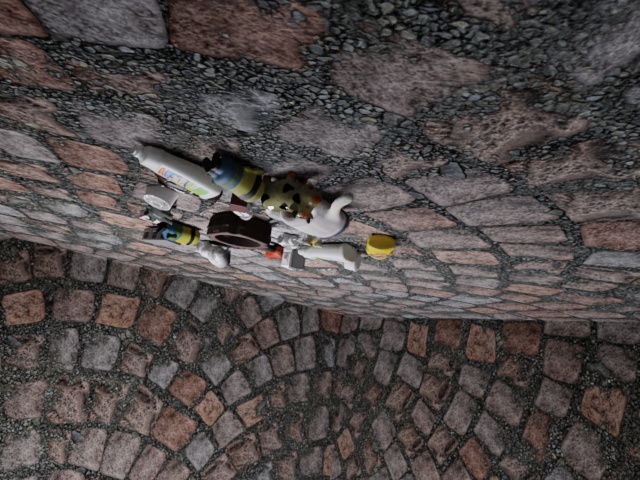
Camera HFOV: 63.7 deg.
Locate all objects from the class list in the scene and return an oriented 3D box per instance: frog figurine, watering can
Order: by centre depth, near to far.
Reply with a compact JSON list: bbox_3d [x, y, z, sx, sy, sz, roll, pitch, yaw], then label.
[{"bbox_3d":[0.004,-0.074,1.473,0.347,0.105,0.222,-2,163,41],"label":"watering can"},{"bbox_3d":[-0.485,0.065,2.335,0.159,0.122,0.138,0,-174,-10],"label":"frog figurine"}]
